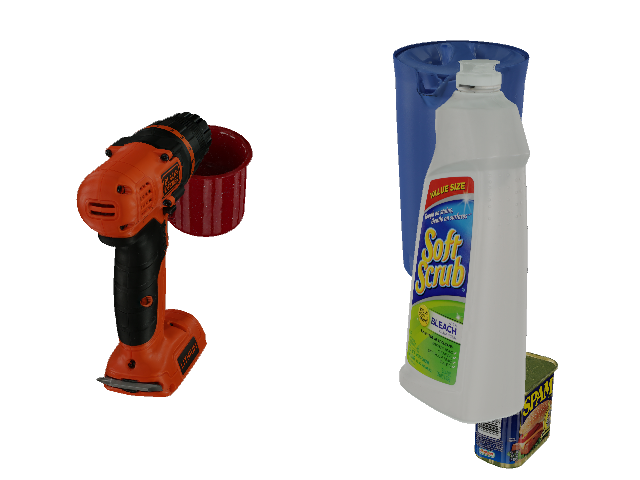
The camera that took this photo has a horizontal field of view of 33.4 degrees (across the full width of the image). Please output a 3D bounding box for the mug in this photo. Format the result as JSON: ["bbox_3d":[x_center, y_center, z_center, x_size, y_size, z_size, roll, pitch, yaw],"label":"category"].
[{"bbox_3d":[-0.126,-0.053,1.073,0.117,0.081,0.093,-26,49,-32],"label":"mug"}]

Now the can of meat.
[{"bbox_3d":[0.196,0.171,1.079,0.058,0.084,0.101,12,22,34],"label":"can of meat"}]

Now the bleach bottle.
[{"bbox_3d":[0.105,-0.003,0.765,0.068,0.251,0.103,-8,17,-27],"label":"bleach bottle"}]

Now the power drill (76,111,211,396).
[{"bbox_3d":[-0.123,0.007,0.803,0.057,0.188,0.184,4,23,14],"label":"power drill"}]

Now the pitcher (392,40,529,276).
[{"bbox_3d":[0.146,-0.082,1.103,0.149,0.243,0.145,-8,24,-15],"label":"pitcher"}]
